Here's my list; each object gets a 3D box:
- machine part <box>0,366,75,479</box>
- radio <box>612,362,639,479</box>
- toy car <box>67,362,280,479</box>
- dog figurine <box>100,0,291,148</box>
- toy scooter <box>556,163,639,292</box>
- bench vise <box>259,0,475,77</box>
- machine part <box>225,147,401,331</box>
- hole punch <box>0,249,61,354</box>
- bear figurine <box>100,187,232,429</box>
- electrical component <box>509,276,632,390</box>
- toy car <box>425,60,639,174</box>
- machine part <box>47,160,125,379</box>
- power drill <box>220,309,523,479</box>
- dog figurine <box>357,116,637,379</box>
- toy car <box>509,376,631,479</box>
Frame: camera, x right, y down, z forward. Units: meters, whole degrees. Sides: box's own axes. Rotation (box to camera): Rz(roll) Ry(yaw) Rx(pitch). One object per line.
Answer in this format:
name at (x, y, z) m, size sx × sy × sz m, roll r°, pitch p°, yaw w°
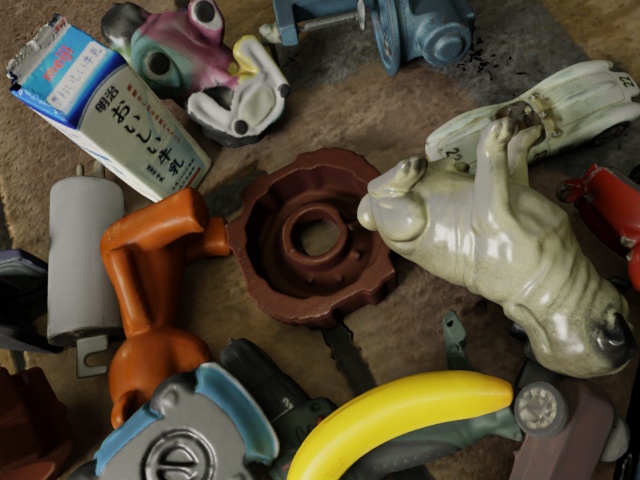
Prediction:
machine part at (-0.321, 0.194, 0.437) m, size 0.087 × 0.201 × 0.201 m, roll 57°, pitch 136°, yaw 17°
radio at (0.287, 0.170, 0.378) m, size 0.131 × 0.073 × 0.229 m, roll 16°, pitch 73°, yaw 20°
toy car at (-0.110, 0.180, 0.423) m, size 0.161 × 0.103 × 0.109 m, roll -41°, pitch 76°, yaw -12°
dog figurine at (-0.154, -0.192, 0.615) m, size 0.108 × 0.191 × 0.219 m, roll -56°, pitch 33°, yaw -6°
toy scooter at (0.275, -0.028, 0.432) m, size 0.184 × 0.075 × 0.135 m, roll -33°, pitch 56°, yaw -28°
bench vise at (0.050, -0.261, 0.571) m, size 0.241 × 0.128 × 0.223 m, roll -14°, pitch 69°, yaw 2°
machine part at (-0.001, -0.002, 0.524) m, size 0.179 × 0.056 × 0.179 m, roll -5°, pitch 68°, yaw 12°
hole punch at (-0.333, 0.064, 0.549) m, size 0.116 × 0.142 × 0.092 m, roll 2°, pitch 72°, yaw 0°
bear figurine at (-0.139, 0.069, 0.500) m, size 0.132 × 0.120 × 0.196 m, roll -19°, pitch 69°, yaw 4°
electrical component at (0.200, 0.077, 0.446) m, size 0.075 × 0.047 × 0.119 m, roll 20°, pitch 77°, yaw 21°
toy car at (0.201, -0.107, 0.509) m, size 0.202 × 0.056 × 0.073 m, roll -23°, pitch 66°, yaw 6°
machine part at (-0.245, 0.022, 0.566) m, size 0.079 × 0.079 × 0.243 m, roll -14°, pitch 69°, yaw 9°
power drill at (0.041, 0.140, 0.448) m, size 0.207 × 0.086 × 0.232 m, roll -29°, pitch 67°, yaw -1°
dog figurine at (0.127, 0.023, 0.417) m, size 0.172 × 0.121 × 0.190 m, roll -22°, pitch 82°, yaw 45°
toy car at (0.152, 0.193, 0.387) m, size 0.053 × 0.089 × 0.202 m, roll 22°, pitch 89°, yaw 60°
